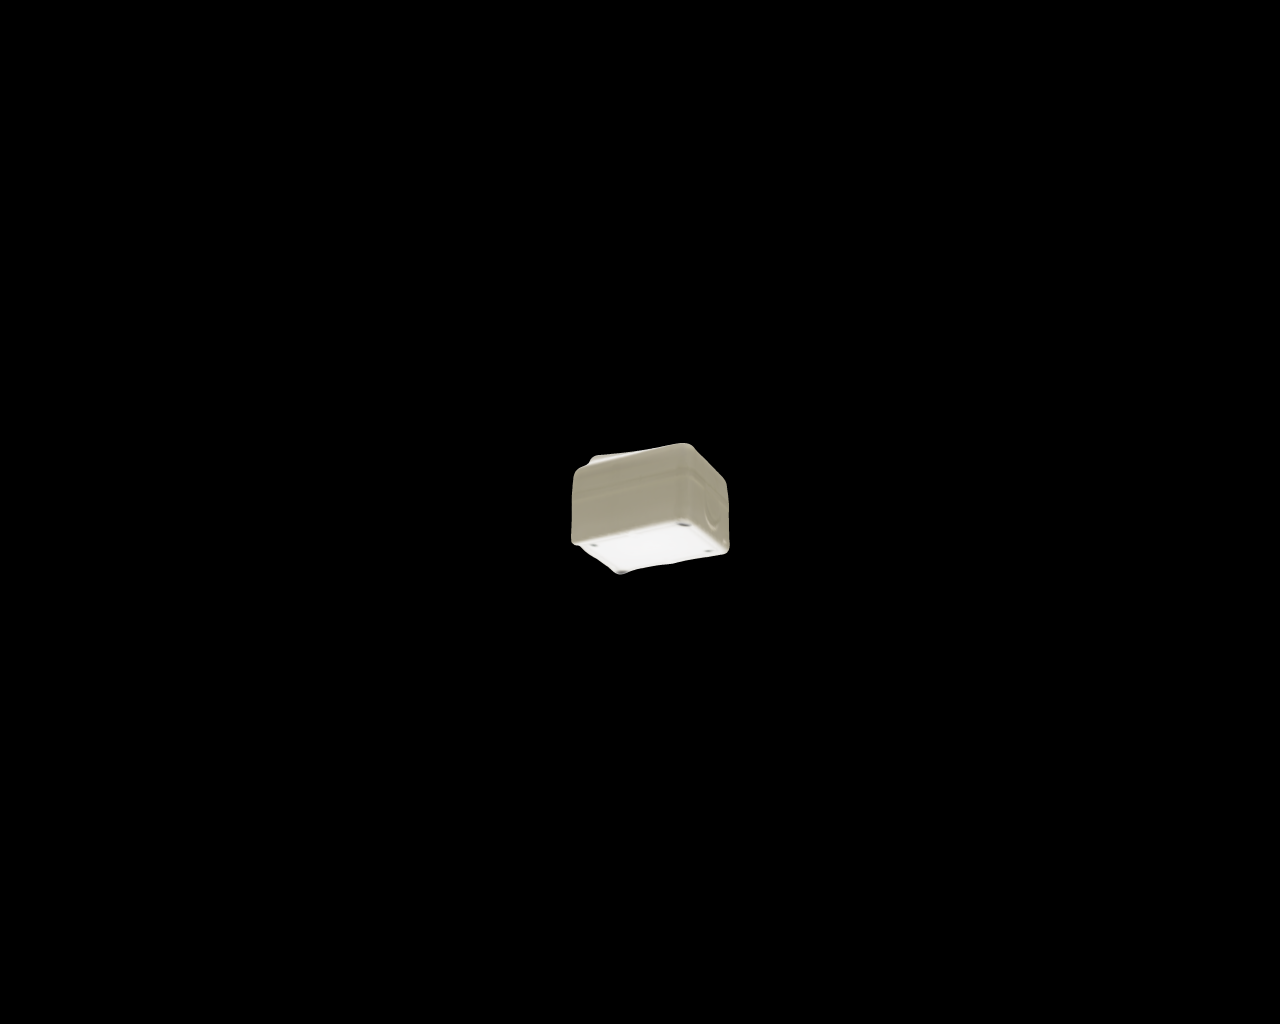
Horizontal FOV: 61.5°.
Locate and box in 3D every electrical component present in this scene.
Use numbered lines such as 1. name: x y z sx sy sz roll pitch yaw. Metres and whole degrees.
1. electrical component: 0.001 -0.003 0.650 0.096 0.061 0.061 -12 -27 25
